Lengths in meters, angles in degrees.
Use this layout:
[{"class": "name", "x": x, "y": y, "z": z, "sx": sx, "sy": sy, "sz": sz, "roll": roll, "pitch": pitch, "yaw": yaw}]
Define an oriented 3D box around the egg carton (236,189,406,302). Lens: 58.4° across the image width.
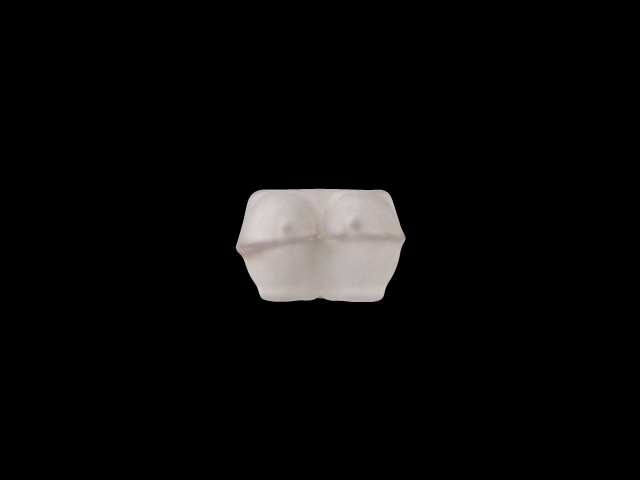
[{"class": "egg carton", "x": 0.004, "y": 0.001, "z": 0.400, "sx": 0.107, "sy": 0.069, "sz": 0.150, "roll": 0, "pitch": 2, "yaw": 4}]
